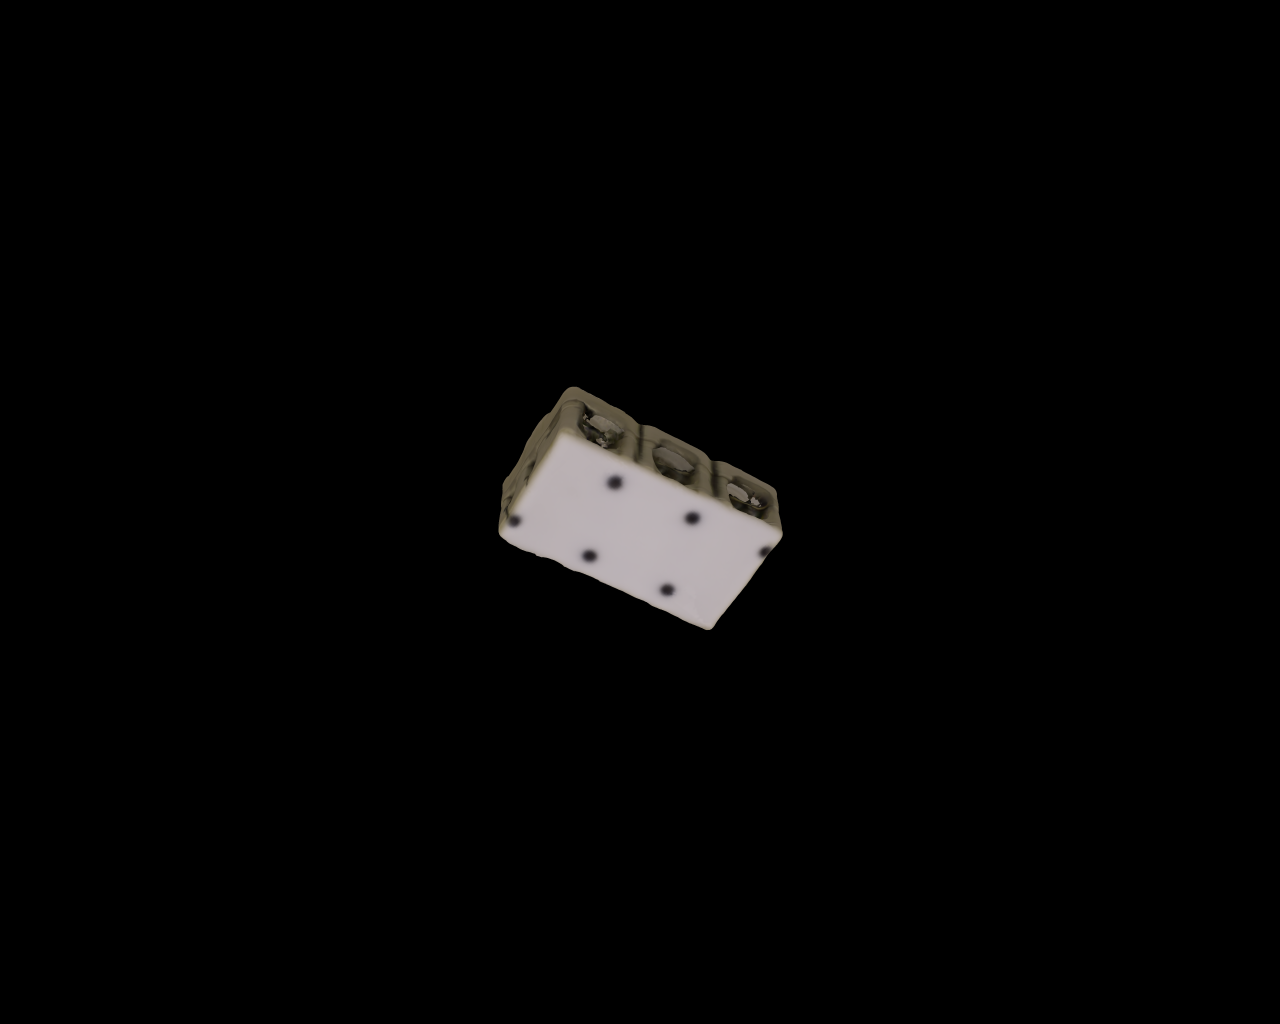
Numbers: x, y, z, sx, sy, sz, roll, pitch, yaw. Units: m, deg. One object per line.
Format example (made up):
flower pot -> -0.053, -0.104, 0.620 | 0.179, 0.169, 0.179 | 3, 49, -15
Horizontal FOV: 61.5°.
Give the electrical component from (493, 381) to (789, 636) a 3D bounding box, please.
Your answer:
electrical component -> 0.001, -0.003, 0.650 | 0.150, 0.089, 0.062 | 26, 30, -17
